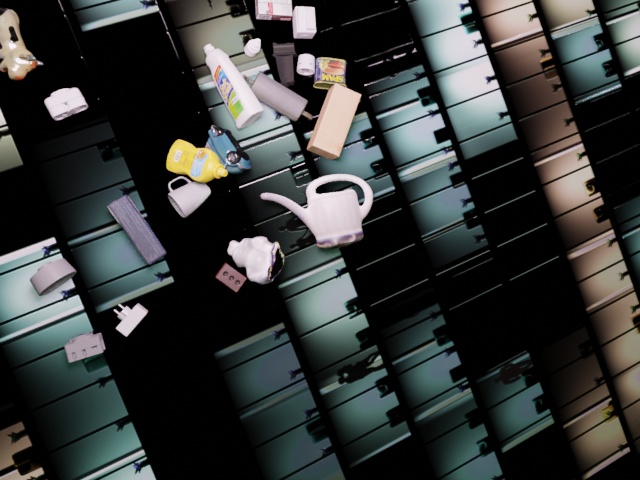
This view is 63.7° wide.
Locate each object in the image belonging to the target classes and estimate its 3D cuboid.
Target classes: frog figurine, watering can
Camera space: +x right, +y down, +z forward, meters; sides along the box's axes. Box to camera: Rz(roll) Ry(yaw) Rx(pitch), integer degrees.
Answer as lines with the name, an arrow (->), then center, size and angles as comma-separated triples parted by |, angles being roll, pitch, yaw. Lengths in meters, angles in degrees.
frog figurine -> -0.193, 0.057, 1.528 | 0.159, 0.123, 0.137 | 8, 96, 21
watering can -> 0.005, -0.079, 1.567 | 0.349, 0.104, 0.224 | -12, 91, -15
